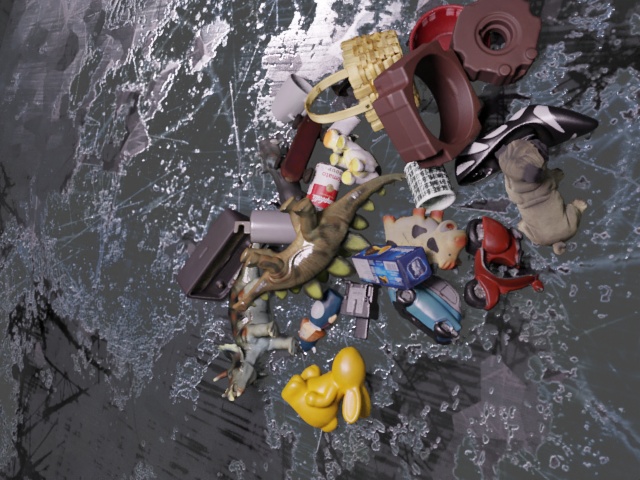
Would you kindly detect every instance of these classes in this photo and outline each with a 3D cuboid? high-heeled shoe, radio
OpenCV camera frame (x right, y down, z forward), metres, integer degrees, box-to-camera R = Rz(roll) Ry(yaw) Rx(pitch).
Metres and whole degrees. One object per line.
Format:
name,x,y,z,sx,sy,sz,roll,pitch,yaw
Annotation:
high-heeled shoe,0.365,-0.163,0.987,0.249,0.086,0.145,7,68,49
radio,-0.233,0.043,1.308,0.229,0.131,0.073,-51,54,13

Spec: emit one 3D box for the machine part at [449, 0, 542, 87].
machine part,0.340,-0.389,1.043,0.179,0.056,0.179,-1,83,7

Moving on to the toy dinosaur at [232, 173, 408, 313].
toy dinosaur,-0.002,-0.003,1.125,0.471,0.198,0.105,-45,24,4

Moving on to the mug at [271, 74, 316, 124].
mug,-0.066,-0.334,1.325,0.107,0.081,0.110,-44,62,30

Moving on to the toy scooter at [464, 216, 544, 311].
toy scooter,0.332,0.042,0.973,0.135,0.075,0.184,3,65,9

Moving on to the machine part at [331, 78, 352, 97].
machine part,0.086,-0.388,1.242,0.139,0.084,0.039,-41,85,28

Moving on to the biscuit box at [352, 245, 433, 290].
biscuit box,0.134,0.048,1.028,0.059,0.063,0.203,67,161,-9

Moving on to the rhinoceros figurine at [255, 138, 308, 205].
rhinoceros figurine,-0.092,-0.153,1.277,0.073,0.112,0.190,-32,72,26

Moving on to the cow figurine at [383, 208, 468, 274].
cow figurine,0.202,0.004,1.034,0.195,0.085,0.127,-9,81,59

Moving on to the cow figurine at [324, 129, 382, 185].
cow figurine,0.075,-0.188,1.192,0.068,0.098,0.167,-60,42,34

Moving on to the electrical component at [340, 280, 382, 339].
electrical component,0.083,0.146,1.131,0.075,0.047,0.119,6,81,35

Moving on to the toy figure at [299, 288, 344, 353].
toy figure,-0.005,0.178,1.178,0.154,0.058,0.064,-57,18,11

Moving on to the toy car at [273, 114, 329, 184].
toy car,-0.041,-0.211,1.242,0.089,0.053,0.202,21,56,-4

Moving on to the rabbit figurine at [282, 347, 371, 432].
rabbit figurine,0.031,0.298,1.086,0.173,0.121,0.162,-50,62,13

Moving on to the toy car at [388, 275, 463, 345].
toy car,0.214,0.120,1.022,0.162,0.109,0.103,36,78,25

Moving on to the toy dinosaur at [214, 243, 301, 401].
toy dinosaur,-0.161,0.167,1.250,0.192,0.131,0.405,-19,63,28

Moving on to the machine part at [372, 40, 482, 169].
machine part,0.203,-0.252,1.011,0.087,0.201,0.200,-13,116,50

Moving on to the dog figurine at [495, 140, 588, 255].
dog figurine,0.368,-0.070,0.908,0.121,0.190,0.172,-35,64,22

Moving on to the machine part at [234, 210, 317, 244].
machine part,-0.070,-0.029,1.207,0.243,0.079,0.079,2,78,0
